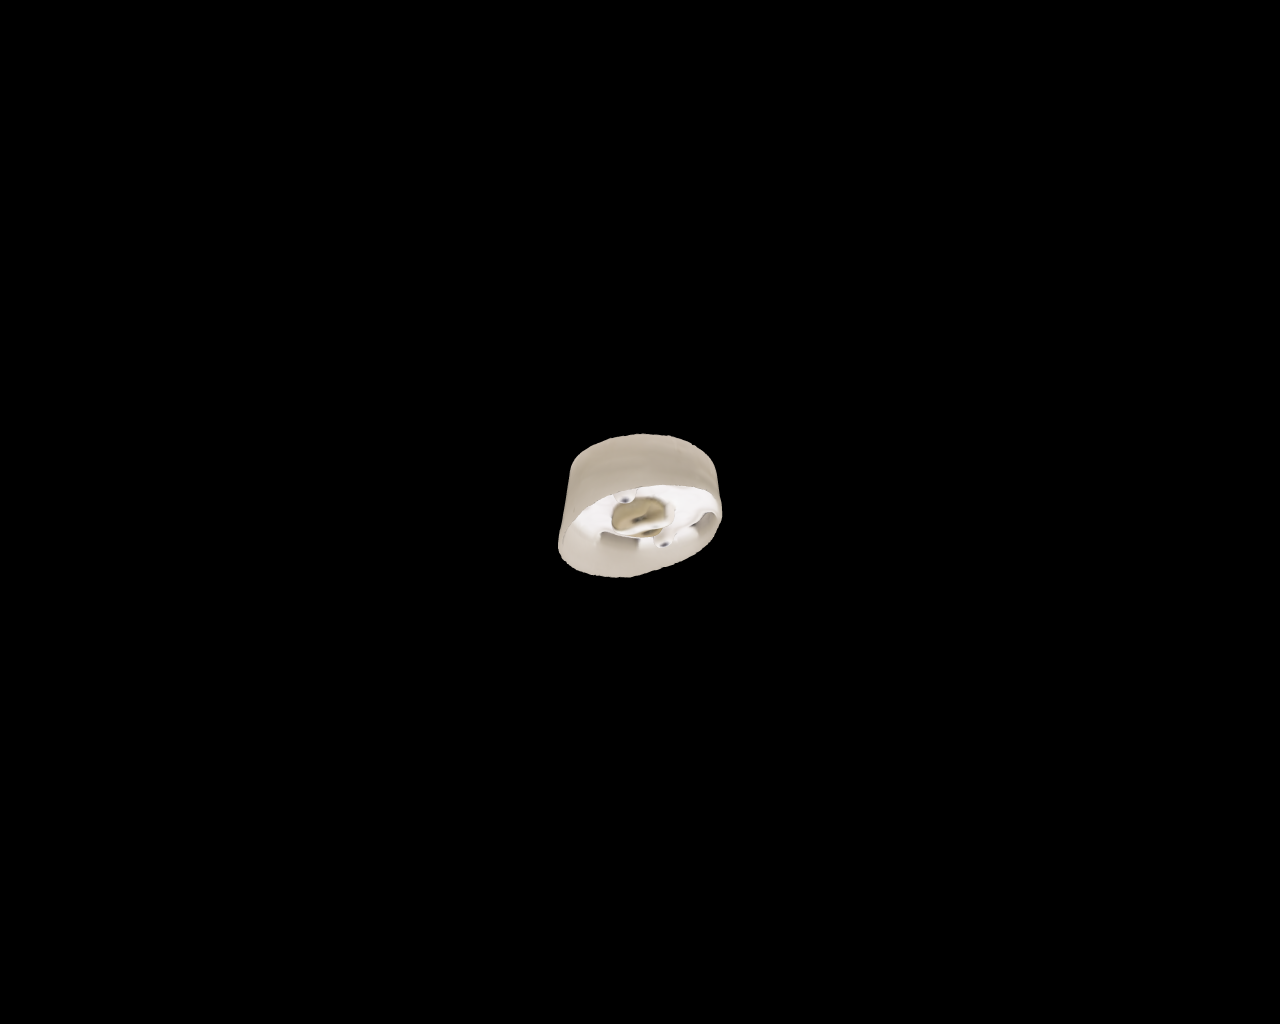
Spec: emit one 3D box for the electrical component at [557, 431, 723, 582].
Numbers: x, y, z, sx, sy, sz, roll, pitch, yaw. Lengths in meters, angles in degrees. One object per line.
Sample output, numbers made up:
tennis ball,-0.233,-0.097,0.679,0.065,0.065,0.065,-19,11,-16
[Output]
electrical component,0.001,-0.003,0.650,0.099,0.064,0.099,0,-29,0
